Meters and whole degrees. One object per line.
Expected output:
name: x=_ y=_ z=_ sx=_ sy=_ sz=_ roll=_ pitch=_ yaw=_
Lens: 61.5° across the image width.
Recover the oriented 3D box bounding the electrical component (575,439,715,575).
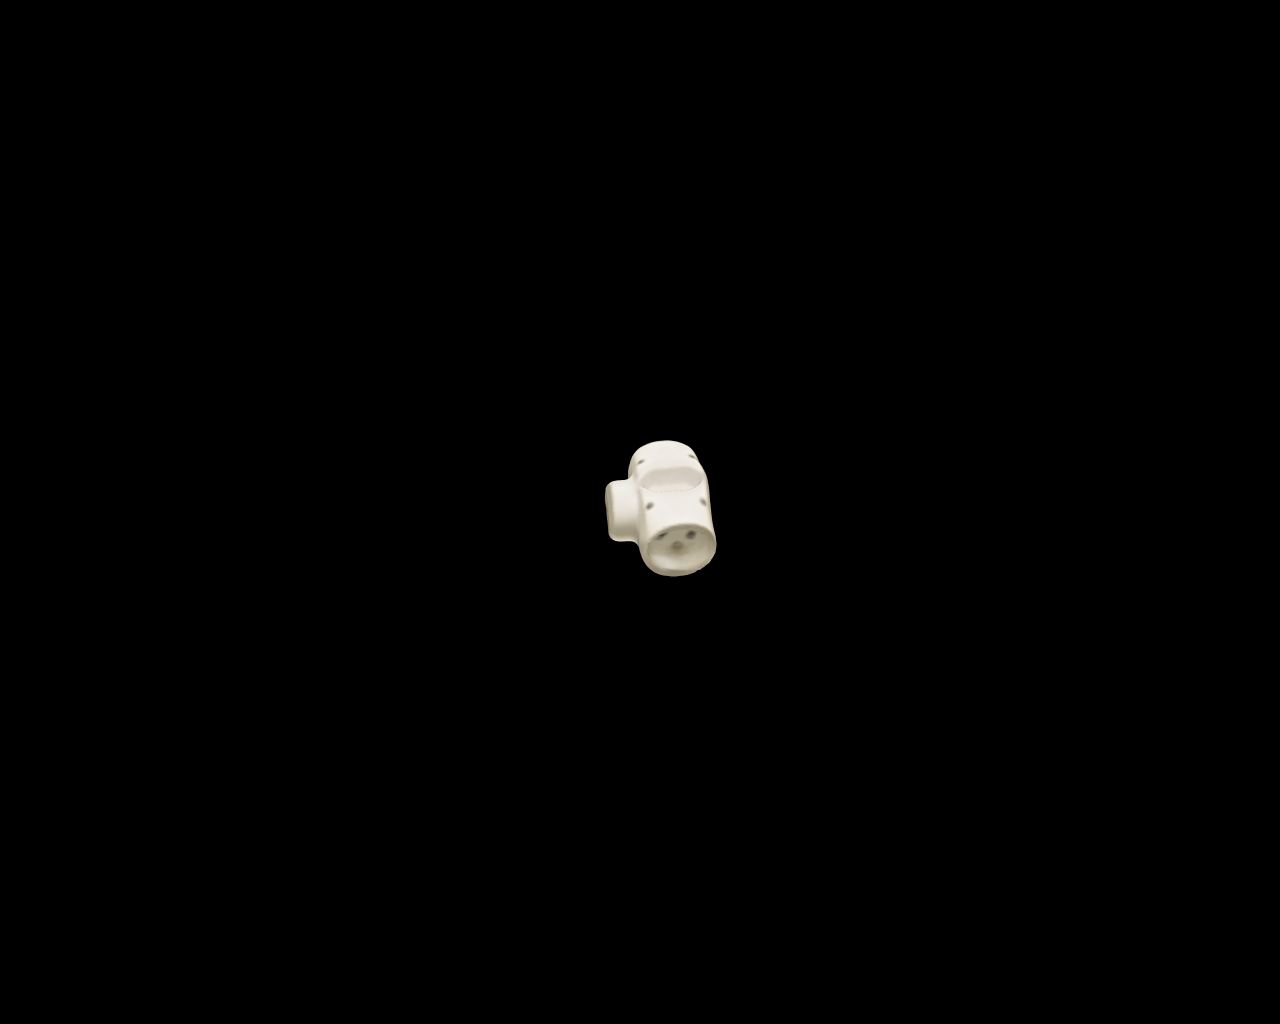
electrical component: x=0.001 y=-0.003 z=0.650 sx=0.079 sy=0.043 sz=0.077 roll=-4 pitch=44 yaw=-4
